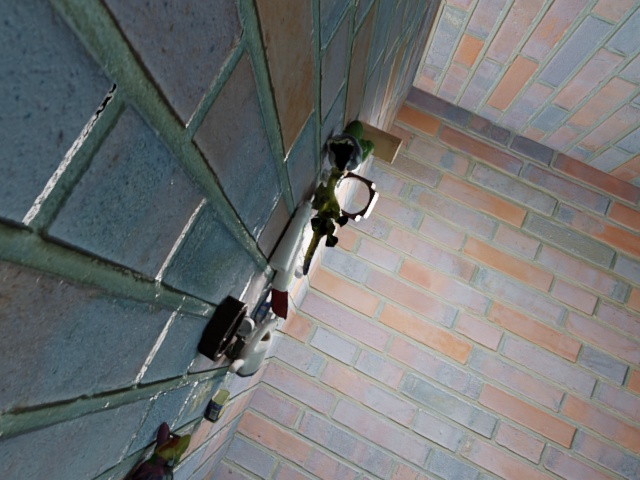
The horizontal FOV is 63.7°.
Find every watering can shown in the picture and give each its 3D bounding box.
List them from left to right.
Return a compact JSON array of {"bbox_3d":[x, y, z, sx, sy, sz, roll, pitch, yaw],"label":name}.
[{"bbox_3d":[-0.267,0.431,1.928,0.354,0.104,0.219,-46,164,-55],"label":"watering can"}]

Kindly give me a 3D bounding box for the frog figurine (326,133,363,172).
[{"bbox_3d":[0.085,-0.290,1.739,0.122,0.138,0.159,-44,175,7],"label":"frog figurine"}]

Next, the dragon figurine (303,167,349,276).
[{"bbox_3d":[0.006,-0.093,1.853,0.403,0.122,0.248,-62,-161,24],"label":"dragon figurine"}]
